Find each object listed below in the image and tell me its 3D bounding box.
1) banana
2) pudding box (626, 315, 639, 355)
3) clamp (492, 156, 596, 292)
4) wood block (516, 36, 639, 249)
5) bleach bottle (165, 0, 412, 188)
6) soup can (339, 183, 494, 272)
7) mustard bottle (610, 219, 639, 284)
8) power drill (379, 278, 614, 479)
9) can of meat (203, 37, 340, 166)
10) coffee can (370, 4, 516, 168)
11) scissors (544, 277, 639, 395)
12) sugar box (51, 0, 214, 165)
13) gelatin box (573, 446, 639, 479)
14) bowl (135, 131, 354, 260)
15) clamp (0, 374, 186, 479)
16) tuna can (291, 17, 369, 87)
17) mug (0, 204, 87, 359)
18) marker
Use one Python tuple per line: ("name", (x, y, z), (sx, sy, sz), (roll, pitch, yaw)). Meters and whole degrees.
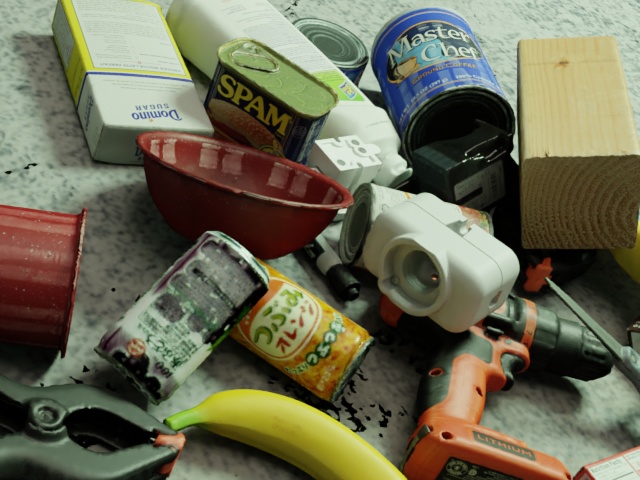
("banana", (0.003, 0.142, 0.646), (0.198, 0.037, 0.069), (29, 53, 6))
("pudding box", (0.315, 0.073, 0.852), (0.114, 0.039, 0.089), (1, 20, 37))
("clamp", (0.192, -0.025, 0.946), (0.164, 0.036, 0.209), (29, 34, 6))
("wood block", (0.214, -0.088, 0.906), (0.091, 0.090, 0.206), (0, 36, 10))
("bleach bottle", (-0.022, -0.129, 0.932), (0.251, 0.068, 0.102), (45, 42, 20))
("soup can", (0.073, -0.001, 0.826), (0.102, 0.069, 0.068), (13, 39, -14))
("mustard bottle", (0.292, -0.009, 0.915), (0.096, 0.058, 0.191), (17, 36, -3))
("power drill", (0.127, 0.106, 0.739), (0.184, 0.057, 0.187), (16, 35, -6))
("can of meat", (-0.046, -0.101, 0.864), (0.102, 0.084, 0.057), (35, 38, 12))
("coffee can", (0.110, -0.136, 0.977), (0.102, 0.103, 0.140), (9, 39, -20))
("scissors", (0.228, 0.107, 0.768), (0.201, 0.016, 0.096), (31, 43, -32))
("sugar box", (-0.157, -0.133, 0.875), (0.093, 0.048, 0.176), (1, 47, -28))
("gelatin box", (0.220, 0.185, 0.717), (0.073, 0.030, 0.089), (-9, 49, -35))
("bowl", (-0.060, -0.028, 0.768), (0.162, 0.055, 0.162), (16, 14, -5))
("clamp", (-0.160, 0.114, 0.582), (0.171, 0.039, 0.120), (16, 40, -12))
("tuna can", (0.003, -0.177, 1.026), (0.086, 0.034, 0.086), (15, 38, -13))
("mug", (-0.190, 0.018, 0.650), (0.081, 0.093, 0.117), (9, 9, -14))
("marker", (-0.005, 0.001, 0.820), (0.020, 0.020, 0.121), (-9, 49, -37))
